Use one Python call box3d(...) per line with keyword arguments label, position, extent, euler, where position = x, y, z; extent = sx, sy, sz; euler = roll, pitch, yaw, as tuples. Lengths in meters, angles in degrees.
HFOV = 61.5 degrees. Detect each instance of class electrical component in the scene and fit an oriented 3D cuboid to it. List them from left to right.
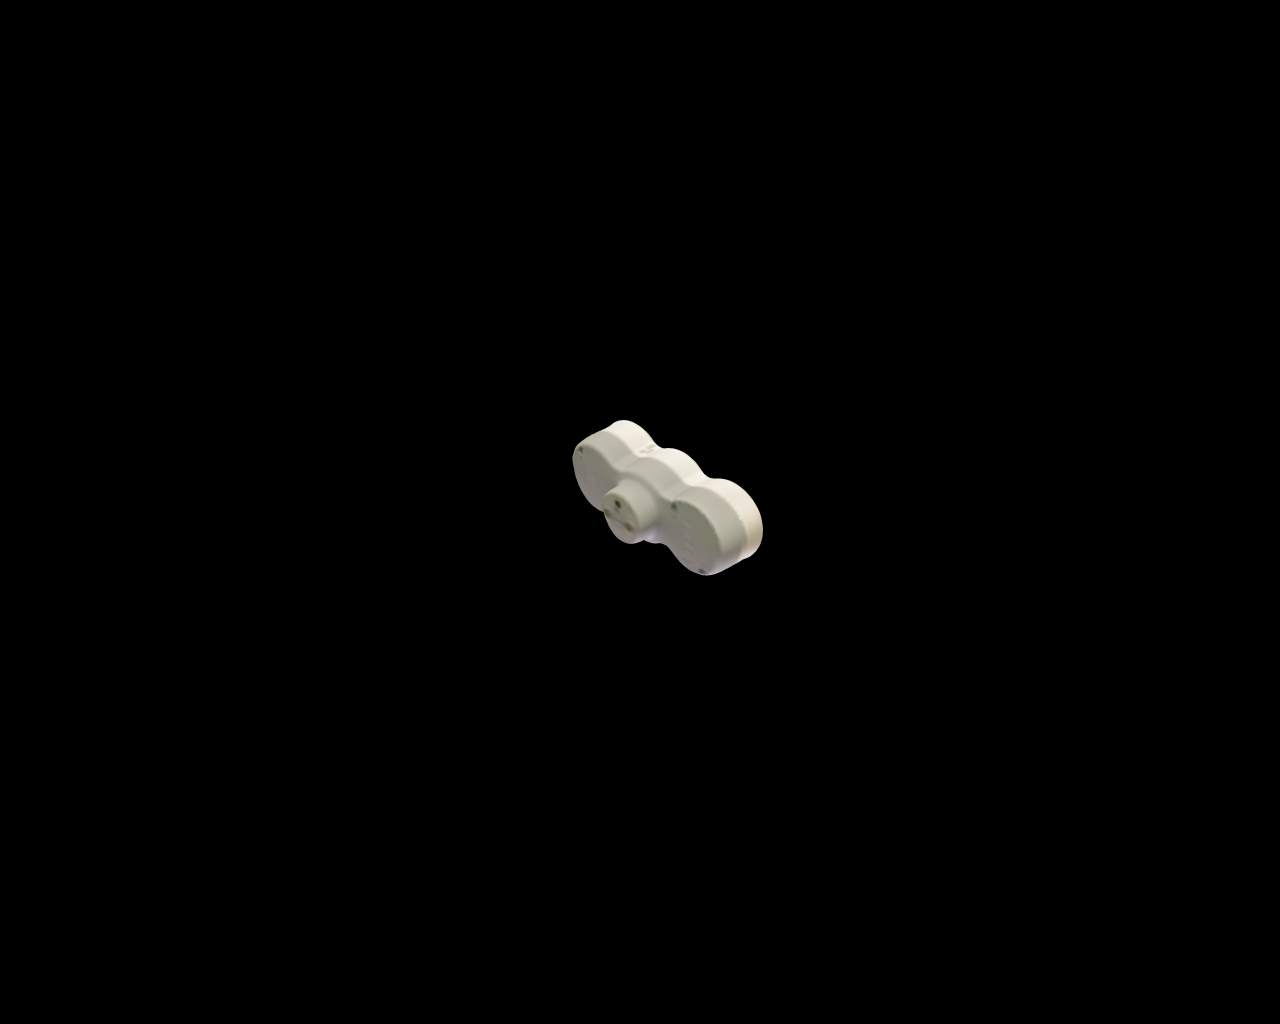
box3d(label="electrical component", position=(0.001, -0.003, 0.650), extent=(0.074, 0.052, 0.138), euler=(-27, 44, -33))
